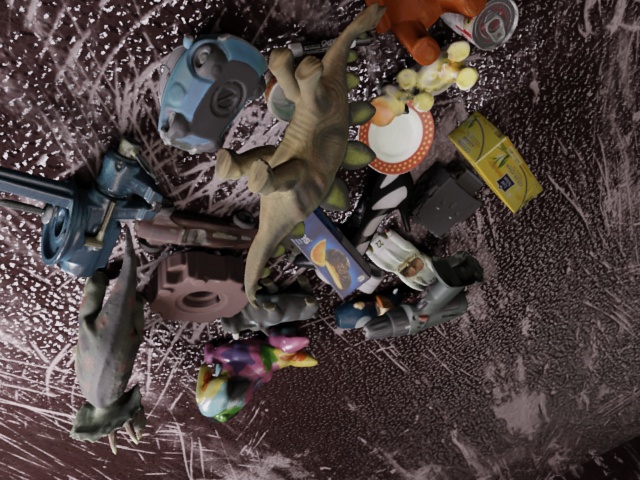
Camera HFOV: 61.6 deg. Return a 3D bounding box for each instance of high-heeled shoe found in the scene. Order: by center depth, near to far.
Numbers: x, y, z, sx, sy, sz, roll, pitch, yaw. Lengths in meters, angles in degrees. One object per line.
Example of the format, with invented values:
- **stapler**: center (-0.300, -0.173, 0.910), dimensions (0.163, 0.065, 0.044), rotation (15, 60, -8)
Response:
- **high-heeled shoe**: center (0.048, -0.043, 0.929), dimensions (0.249, 0.086, 0.145), rotation (-20, 113, 7)

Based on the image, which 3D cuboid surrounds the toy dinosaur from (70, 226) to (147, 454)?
- **toy dinosaur**: center (-0.344, 0.188, 0.878), dimensions (0.131, 0.192, 0.404), rotation (-2, 131, -23)

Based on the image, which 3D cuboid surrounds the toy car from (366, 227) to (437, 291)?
- **toy car**: center (0.167, 0.039, 1.051), dimensions (0.073, 0.056, 0.201), rotation (-44, 132, 17)

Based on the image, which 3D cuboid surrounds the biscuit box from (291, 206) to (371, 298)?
- **biscuit box**: center (-0.002, -0.003, 0.878), dimensions (0.063, 0.059, 0.202), rotation (-39, 99, 14)

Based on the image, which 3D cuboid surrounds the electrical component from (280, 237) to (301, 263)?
- **electrical component**: center (-0.048, -0.005, 0.937), dimensions (0.063, 0.021, 0.094), rotation (25, 116, -17)

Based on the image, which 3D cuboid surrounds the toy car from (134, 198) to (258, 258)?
- **toy car**: center (-0.193, -0.011, 0.864), dimensions (0.202, 0.053, 0.089), rotation (11, 122, -28)

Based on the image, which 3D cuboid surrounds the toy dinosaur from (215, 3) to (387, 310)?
- **toy dinosaur**: center (-0.030, -0.091, 0.731), dimensions (0.198, 0.105, 0.471), rotation (9, 120, -46)

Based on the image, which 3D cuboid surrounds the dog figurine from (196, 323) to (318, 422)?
- **dog figurine**: center (-0.117, 0.251, 1.044), dimensions (0.219, 0.192, 0.108), rotation (-12, 128, 8)

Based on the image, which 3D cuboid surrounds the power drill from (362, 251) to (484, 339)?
- **power drill**: center (0.211, 0.117, 1.043), dimensions (0.232, 0.086, 0.207), rotation (-8, 140, -27)

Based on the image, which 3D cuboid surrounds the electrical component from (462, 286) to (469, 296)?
- **electrical component**: center (0.287, 0.123, 1.187), dimensions (0.078, 0.045, 0.102), rotation (-21, 145, -45)

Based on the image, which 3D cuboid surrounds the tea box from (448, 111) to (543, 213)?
- **tea box**: center (0.306, -0.133, 0.931), dimensions (0.068, 0.098, 0.169), rotation (-42, 130, 15)

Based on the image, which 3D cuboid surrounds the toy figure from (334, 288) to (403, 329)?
- **toy figure**: center (0.107, 0.145, 1.123), dimensions (0.154, 0.058, 0.064), rotation (-13, 171, -13)

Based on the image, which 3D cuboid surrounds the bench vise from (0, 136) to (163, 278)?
- **bench vise**: center (-0.343, -0.054, 0.717), dimensions (0.240, 0.129, 0.223), rotation (15, 124, -41)

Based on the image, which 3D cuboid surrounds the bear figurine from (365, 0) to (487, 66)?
- **bear figurine**: center (0.093, -0.329, 0.654), dimensions (0.120, 0.132, 0.195), rotation (-45, 137, 11)

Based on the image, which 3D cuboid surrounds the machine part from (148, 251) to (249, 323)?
- **machine part**: center (-0.202, 0.085, 0.911), dimensions (0.179, 0.056, 0.179), rotation (-8, 149, -5)

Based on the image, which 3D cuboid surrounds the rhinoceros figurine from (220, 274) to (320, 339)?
- **rhinoceros figurine**: center (-0.094, 0.129, 1.018), dimensions (0.190, 0.073, 0.112), rotation (-10, 143, -17)

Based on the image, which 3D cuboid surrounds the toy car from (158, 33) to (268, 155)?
- **toy car**: center (-0.150, -0.195, 0.683), dimensions (0.161, 0.103, 0.109), rotation (-53, 151, 16)

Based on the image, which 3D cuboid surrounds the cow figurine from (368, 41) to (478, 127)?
- **cow figurine**: center (0.141, -0.229, 0.792), dimensions (0.167, 0.098, 0.068), rotation (-26, 110, 13)

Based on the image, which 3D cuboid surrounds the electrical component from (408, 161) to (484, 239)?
- **electrical component**: center (0.226, -0.077, 0.975), dimensions (0.114, 0.058, 0.134), rotation (26, 116, -40)
